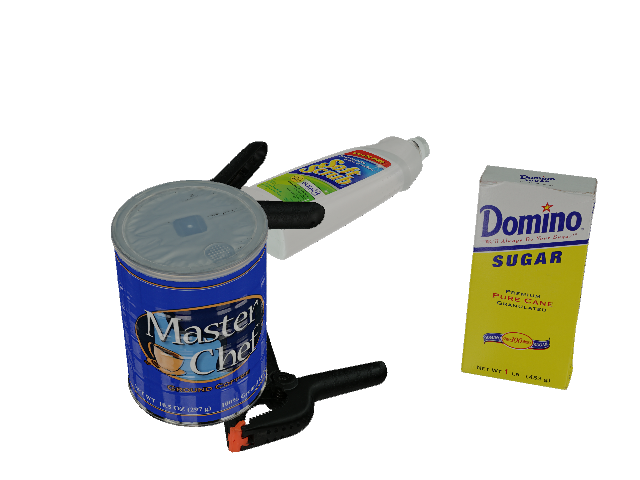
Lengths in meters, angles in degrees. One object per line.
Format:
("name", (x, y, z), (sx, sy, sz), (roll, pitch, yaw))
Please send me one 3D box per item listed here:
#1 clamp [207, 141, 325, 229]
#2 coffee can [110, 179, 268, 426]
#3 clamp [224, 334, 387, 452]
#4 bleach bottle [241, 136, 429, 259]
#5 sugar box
("clamp", (-0.094, -0.035, 0.953), (0.171, 0.039, 0.120), (-14, 39, -17))
("coffee can", (-0.087, 0.044, 0.740), (0.103, 0.140, 0.103), (1, 38, -1))
("clamp", (-0.030, 0.157, 1.110), (0.165, 0.036, 0.209), (12, 26, 15))
("bleach bottle", (0.024, -0.067, 1.264), (0.250, 0.068, 0.103), (-29, 44, -29))
("sugar box", (0.171, 0.031, 0.885), (0.093, 0.176, 0.048), (8, 24, 15))
